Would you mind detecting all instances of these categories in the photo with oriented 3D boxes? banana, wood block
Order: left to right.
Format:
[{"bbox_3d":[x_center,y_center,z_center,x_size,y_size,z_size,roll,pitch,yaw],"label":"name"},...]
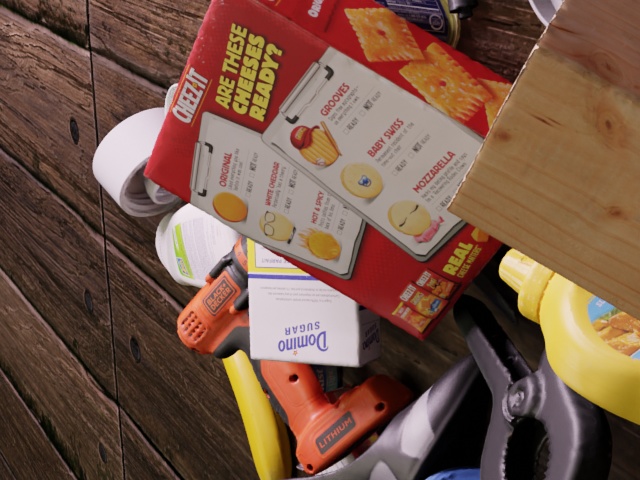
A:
[{"bbox_3d":[-0.064,0.167,1.045,0.070,0.037,0.198,-23,82,58],"label":"banana"},{"bbox_3d":[0.168,-0.012,0.415,0.206,0.090,0.090,30,136,7],"label":"wood block"}]

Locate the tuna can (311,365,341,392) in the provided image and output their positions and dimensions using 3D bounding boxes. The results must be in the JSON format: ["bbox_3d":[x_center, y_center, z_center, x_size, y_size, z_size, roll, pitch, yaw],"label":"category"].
[{"bbox_3d":[-0.017,0.111,0.944,0.086,0.033,0.086,31,127,52],"label":"tuna can"}]

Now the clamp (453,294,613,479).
[{"bbox_3d":[0.129,0.084,0.591,0.165,0.036,0.210,-48,31,47],"label":"clamp"}]

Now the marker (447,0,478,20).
[{"bbox_3d":[0.078,-0.198,0.671,0.020,0.020,0.121,-15,89,61],"label":"marker"}]

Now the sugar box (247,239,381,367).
[{"bbox_3d":[-0.005,0.001,0.779,0.093,0.048,0.176,2,97,28],"label":"sugar box"}]

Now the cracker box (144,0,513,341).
[{"bbox_3d":[0.018,-0.056,0.652,0.213,0.072,0.164,31,133,0],"label":"cracker box"}]

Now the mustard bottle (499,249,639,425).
[{"bbox_3d":[0.166,0.052,0.501,0.192,0.096,0.058,31,135,34],"label":"mustard bottle"}]

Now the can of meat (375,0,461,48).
[{"bbox_3d":[0.029,-0.125,0.704,0.102,0.083,0.057,-55,45,45],"label":"can of meat"}]

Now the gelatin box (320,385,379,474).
[{"bbox_3d":[0.019,0.178,0.915,0.073,0.030,0.089,59,146,25],"label":"gelatin box"}]

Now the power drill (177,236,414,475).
[{"bbox_3d":[-0.012,0.075,0.846,0.188,0.057,0.185,52,121,17],"label":"power drill"}]

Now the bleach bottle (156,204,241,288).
[{"bbox_3d":[-0.104,-0.003,1.023,0.251,0.068,0.102,2,103,62],"label":"bleach bottle"}]

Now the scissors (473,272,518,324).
[{"bbox_3d":[0.078,-0.030,0.742,0.202,0.016,0.096,39,133,47],"label":"scissors"}]

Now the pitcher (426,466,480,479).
[{"bbox_3d":[0.089,0.284,0.733,0.149,0.144,0.243,37,130,34],"label":"pitcher"}]
